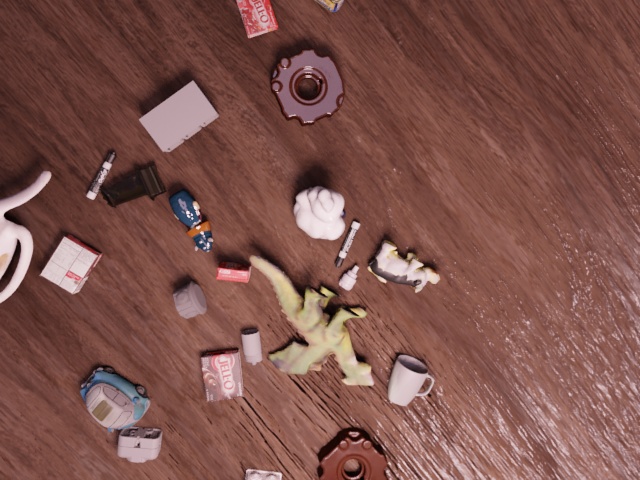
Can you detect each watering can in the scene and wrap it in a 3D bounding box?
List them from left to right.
[{"bbox_3d":[-0.742,-0.024,1.143,0.224,0.347,0.104,21,4,-6],"label":"watering can"}]

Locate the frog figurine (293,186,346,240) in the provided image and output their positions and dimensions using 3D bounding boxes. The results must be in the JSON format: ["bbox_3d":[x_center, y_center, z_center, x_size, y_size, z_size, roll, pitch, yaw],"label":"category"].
[{"bbox_3d":[0.004,-0.059,1.175,0.123,0.137,0.160,-34,8,1],"label":"frog figurine"}]

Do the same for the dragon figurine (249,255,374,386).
[{"bbox_3d":[-0.035,0.222,1.229,0.409,0.241,0.123,29,10,-5],"label":"dragon figurine"}]
